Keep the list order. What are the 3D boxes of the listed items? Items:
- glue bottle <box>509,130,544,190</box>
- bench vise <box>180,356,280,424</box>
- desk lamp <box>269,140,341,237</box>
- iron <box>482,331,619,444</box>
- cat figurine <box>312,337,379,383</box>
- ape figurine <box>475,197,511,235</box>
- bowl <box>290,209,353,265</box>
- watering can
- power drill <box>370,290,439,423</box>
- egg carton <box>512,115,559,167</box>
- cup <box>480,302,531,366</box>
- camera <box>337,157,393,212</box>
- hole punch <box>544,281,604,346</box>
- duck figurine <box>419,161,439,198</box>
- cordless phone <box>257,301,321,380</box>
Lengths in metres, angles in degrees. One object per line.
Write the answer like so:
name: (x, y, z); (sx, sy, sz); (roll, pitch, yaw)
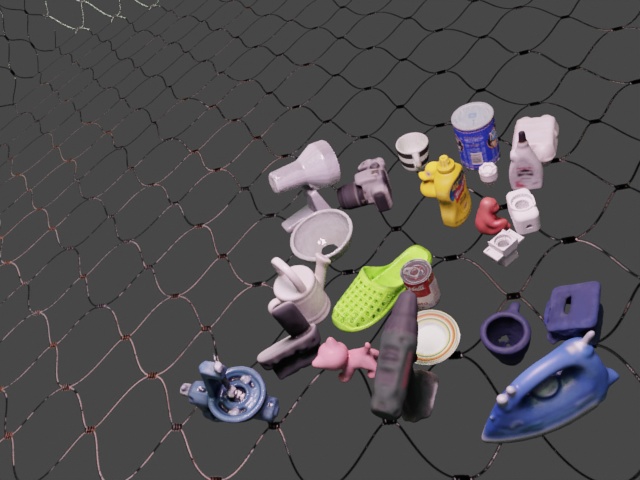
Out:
glue bottle: (0.471, -0.185, 1.321); (0.078, 0.174, 0.037); (-5, 49, 22)
bench vise: (-0.211, 0.315, 1.172); (0.207, 0.220, 0.121); (-16, 46, 13)
desk lamp: (-0.032, -0.130, 1.491); (0.203, 0.214, 0.117); (-37, 45, -8)
iron: (0.381, 0.255, 0.992); (0.258, 0.142, 0.118); (-32, 44, -4)
cat figurine: (0.052, 0.240, 1.184); (0.127, 0.118, 0.067); (-15, 46, 14)
ape figurine: (0.389, -0.060, 1.307); (0.076, 0.092, 0.077); (-15, 46, 14)
bowl: (0.013, 0.005, 1.446); (0.167, 0.075, 0.167); (-14, 46, 15)
watering can: (-0.050, 0.100, 1.305); (0.100, 0.195, 0.173); (13, 58, 35)
power drill: (0.159, 0.239, 1.067); (0.075, 0.209, 0.230); (1, 52, 27)
egg carton: (0.534, -0.246, 1.420); (0.107, 0.070, 0.150); (-1, 51, 26)
cup: (0.362, 0.187, 1.096); (0.091, 0.095, 0.118); (9, 56, 32)
camera: (0.113, -0.144, 1.513); (0.136, 0.101, 0.143); (-15, 46, 14)
hole punch: (0.479, 0.137, 1.086); (0.100, 0.091, 0.109); (4, 53, 29)
duck figurine: (0.299, -0.162, 1.449); (0.104, 0.086, 0.077); (-14, 46, 15)
cordless phone: (-0.084, 0.205, 1.234); (0.147, 0.185, 0.094); (-31, 44, -3)
